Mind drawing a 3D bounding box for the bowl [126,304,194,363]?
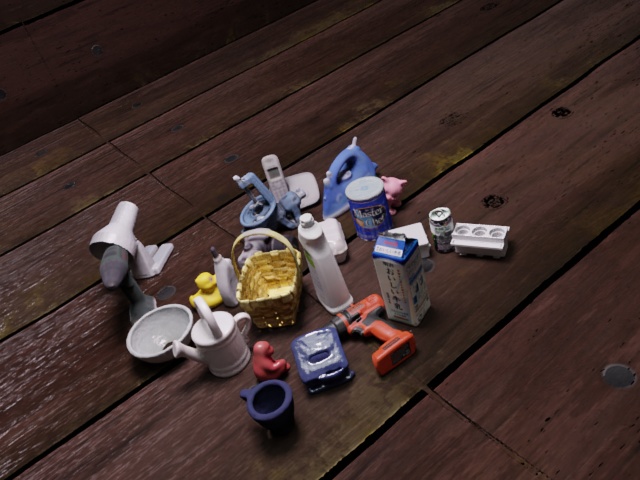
[{"bbox_3d":[-0.371,0.237,1.377,0.167,0.075,0.167,-12,37,9],"label":"bowl"}]

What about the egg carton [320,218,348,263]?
[{"bbox_3d":[0.014,0.005,1.517,0.107,0.069,0.150,-17,36,1],"label":"egg carton"}]

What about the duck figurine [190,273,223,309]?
[{"bbox_3d":[-0.294,0.126,1.479,0.105,0.086,0.077,-29,38,-15],"label":"duck figurine"}]

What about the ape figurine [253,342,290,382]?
[{"bbox_3d":[-0.115,0.255,1.230,0.076,0.092,0.077,-30,38,-15],"label":"ape figurine"}]

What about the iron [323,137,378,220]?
[{"bbox_3d":[0.066,-0.183,1.678,0.118,0.142,0.259,10,45,33],"label":"iron"}]

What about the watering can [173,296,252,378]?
[{"bbox_3d":[-0.236,0.209,1.255,0.100,0.194,0.173,17,49,38],"label":"watering can"}]

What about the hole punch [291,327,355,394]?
[{"bbox_3d":[0.004,0.248,1.189,0.108,0.091,0.101,-20,36,-3],"label":"hole punch"}]

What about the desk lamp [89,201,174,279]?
[{"bbox_3d":[-0.535,0.012,1.621,0.117,0.214,0.203,-5,38,17],"label":"desk lamp"}]

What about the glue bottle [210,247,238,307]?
[{"bbox_3d":[-0.238,0.084,1.435,0.037,0.173,0.078,0,40,23],"label":"glue bottle"}]

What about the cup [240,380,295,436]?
[{"bbox_3d":[-0.098,0.334,1.118,0.117,0.095,0.092,5,43,29],"label":"cup"}]

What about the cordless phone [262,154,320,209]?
[{"bbox_3d":[-0.089,-0.179,1.701,0.147,0.185,0.094,-20,36,-2],"label":"cordless phone"}]

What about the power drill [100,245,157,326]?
[{"bbox_3d":[-0.496,0.118,1.471,0.075,0.209,0.229,-25,37,-8],"label":"power drill"}]

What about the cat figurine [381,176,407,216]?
[{"bbox_3d":[0.179,-0.134,1.586,0.127,0.118,0.067,9,44,32],"label":"cat figurine"}]

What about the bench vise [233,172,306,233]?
[{"bbox_3d":[-0.152,-0.116,1.618,0.208,0.220,0.121,-37,40,-23],"label":"bench vise"}]

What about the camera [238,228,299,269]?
[{"bbox_3d":[-0.135,0.026,1.527,0.136,0.101,0.143,-4,39,19],"label":"camera"}]
